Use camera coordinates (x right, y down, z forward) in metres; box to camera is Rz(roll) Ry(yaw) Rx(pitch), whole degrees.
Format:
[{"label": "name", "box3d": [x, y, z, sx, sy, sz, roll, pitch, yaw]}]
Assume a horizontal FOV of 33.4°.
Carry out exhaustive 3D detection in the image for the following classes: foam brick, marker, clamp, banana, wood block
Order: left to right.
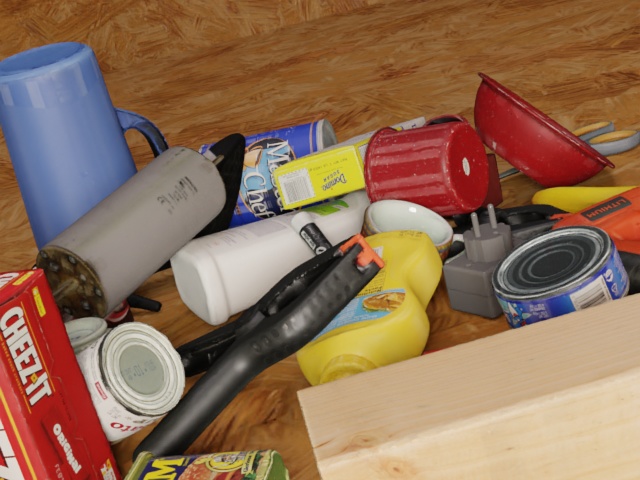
[{"label": "clamp", "box3d": [-0.045, 0.073, 0.742, 0.210, 0.036, 0.164, -36, 16, 20]}, {"label": "marker", "box3d": [0.012, 0.020, 0.902, 0.020, 0.020, 0.121, -22, 50, -21]}, {"label": "foam brick", "box3d": [0.133, -0.053, 1.056, 0.078, 0.053, 0.051, 3, 25, 44]}, {"label": "clamp", "box3d": [0.140, -0.003, 0.930, 0.120, 0.039, 0.172, -34, 20, -31]}, {"label": "wood block", "box3d": [0.102, 0.106, 0.557, 0.206, 0.090, 0.091, -16, 18, -3]}, {"label": "banana", "box3d": [0.269, -0.030, 0.919, 0.198, 0.037, 0.069, -1, 6, 32]}]

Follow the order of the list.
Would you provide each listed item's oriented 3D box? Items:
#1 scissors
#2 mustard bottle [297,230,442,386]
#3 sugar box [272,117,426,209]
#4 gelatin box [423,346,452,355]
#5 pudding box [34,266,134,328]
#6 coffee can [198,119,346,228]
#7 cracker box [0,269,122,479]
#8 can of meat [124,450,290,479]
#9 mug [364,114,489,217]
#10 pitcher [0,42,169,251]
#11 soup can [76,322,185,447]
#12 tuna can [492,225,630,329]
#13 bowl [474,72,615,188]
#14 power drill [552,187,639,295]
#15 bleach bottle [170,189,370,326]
[{"label": "scissors", "box3d": [0.256, -0.086, 1.119, 0.201, 0.016, 0.096, -28, 23, -34]}, {"label": "mustard bottle", "box3d": [0.033, 0.063, 0.763, 0.096, 0.058, 0.191, -20, 22, 21]}, {"label": "sugar box", "box3d": [0.037, -0.077, 1.043, 0.093, 0.048, 0.176, -14, 5, 31]}, {"label": "gelatin box", "box3d": [0.115, 0.089, 0.690, 0.089, 0.030, 0.073, -13, 17, 3]}, {"label": "pudding box", "box3d": [-0.217, 0.058, 0.934, 0.039, 0.090, 0.113, -7, 21, 30]}, {"label": "coffee can", "box3d": [-0.050, -0.067, 1.152, 0.140, 0.103, 0.102, -10, 19, 12]}, {"label": "cracker box", "box3d": [-0.253, 0.113, 0.685, 0.214, 0.164, 0.072, -6, 22, 25]}, {"label": "can of meat", "box3d": [-0.066, 0.158, 0.584, 0.084, 0.057, 0.102, -7, 20, 14]}, {"label": "mug", "box3d": [0.102, -0.069, 0.959, 0.082, 0.093, 0.117, -6, 43, 37]}, {"label": "pitcher", "box3d": [-0.244, -0.079, 1.108, 0.145, 0.243, 0.149, -4, 26, 19]}, {"label": "soup can", "box3d": [-0.147, 0.104, 0.721, 0.102, 0.068, 0.068, -34, 4, 37]}, {"label": "tuna can", "box3d": [0.159, 0.026, 0.710, 0.086, 0.033, 0.086, -24, 22, 10]}, {"label": "bowl", "box3d": [0.207, -0.098, 1.048, 0.055, 0.162, 0.162, -55, 13, 14]}, {"label": "power drill", "box3d": [0.272, 0.009, 0.762, 0.184, 0.057, 0.188, -22, 20, -20]}, {"label": "bleach bottle", "box3d": [-0.006, 0.001, 0.989, 0.250, 0.068, 0.103, -19, 19, -21]}]
